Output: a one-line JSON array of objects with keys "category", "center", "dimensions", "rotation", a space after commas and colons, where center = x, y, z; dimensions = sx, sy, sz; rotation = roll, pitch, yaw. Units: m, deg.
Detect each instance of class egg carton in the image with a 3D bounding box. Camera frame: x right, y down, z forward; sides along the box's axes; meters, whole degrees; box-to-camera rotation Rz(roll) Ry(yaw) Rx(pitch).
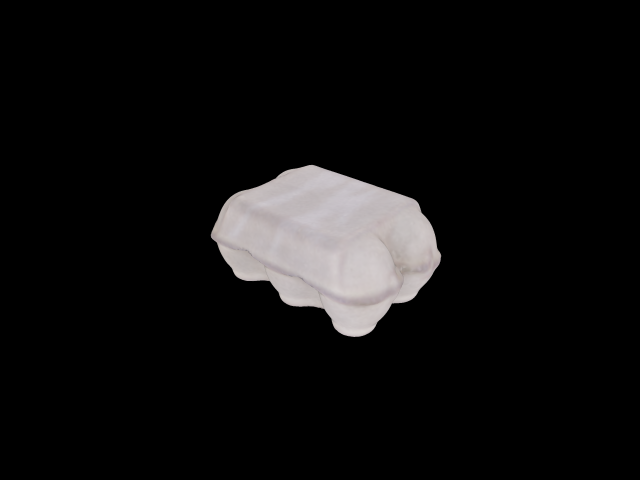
[{"category": "egg carton", "center": [0.004, 0.001, 0.400], "dimensions": [0.149, 0.069, 0.107], "rotation": [22, 37, 34]}]
